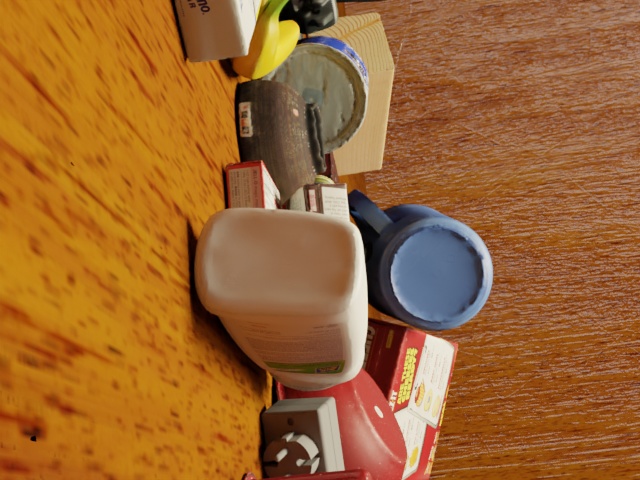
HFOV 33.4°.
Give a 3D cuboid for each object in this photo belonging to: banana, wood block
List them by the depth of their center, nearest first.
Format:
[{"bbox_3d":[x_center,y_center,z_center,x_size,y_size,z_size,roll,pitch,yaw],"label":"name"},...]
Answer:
[{"bbox_3d":[-0.043,-0.160,0.872,0.037,0.069,0.198,50,3,-5],"label":"banana"},{"bbox_3d":[0.031,-0.173,1.314,0.206,0.090,0.090,92,-12,-60],"label":"wood block"}]

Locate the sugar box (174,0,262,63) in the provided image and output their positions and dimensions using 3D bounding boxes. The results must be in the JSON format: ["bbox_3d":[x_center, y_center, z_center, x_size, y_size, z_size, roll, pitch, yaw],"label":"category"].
[{"bbox_3d":[-0.069,-0.196,0.733,0.176,0.048,0.093,-81,163,-61],"label":"sugar box"}]

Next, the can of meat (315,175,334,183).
[{"bbox_3d":[-0.007,0.001,1.059,0.102,0.057,0.084,76,11,-48],"label":"can of meat"}]

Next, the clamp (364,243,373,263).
[{"bbox_3d":[-0.011,0.023,0.940,0.120,0.039,0.171,49,39,-22],"label":"clamp"}]

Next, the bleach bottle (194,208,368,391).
[{"bbox_3d":[-0.019,0.057,0.729,0.251,0.102,0.068,86,8,-69],"label":"bleach bottle"}]

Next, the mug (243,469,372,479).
[{"bbox_3d":[-0.001,0.202,0.700,0.093,0.081,0.117,-91,172,-49],"label":"mug"}]

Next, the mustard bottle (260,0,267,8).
[{"bbox_3d":[-0.061,-0.275,0.857,0.096,0.058,0.191,-90,171,-62],"label":"mustard bottle"}]

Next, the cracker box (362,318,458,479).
[{"bbox_3d":[0.075,0.174,1.140,0.213,0.072,0.164,24,78,-66],"label":"cracker box"}]

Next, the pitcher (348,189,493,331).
[{"bbox_3d":[0.097,0.021,1.106,0.243,0.149,0.145,-140,-128,-88],"label":"pitcher"}]

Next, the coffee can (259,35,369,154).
[{"bbox_3d":[-0.004,-0.144,1.039,0.140,0.103,0.103,-76,158,-76],"label":"coffee can"}]

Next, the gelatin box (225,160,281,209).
[{"bbox_3d":[-0.047,-0.006,0.786,0.073,0.030,0.089,60,23,-74],"label":"gelatin box"}]

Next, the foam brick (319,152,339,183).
[{"bbox_3d":[-0.007,-0.064,1.167,0.078,0.051,0.053,75,10,-58],"label":"foam brick"}]

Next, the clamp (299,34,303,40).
[{"bbox_3d":[-0.023,-0.164,1.202,0.164,0.036,0.210,-92,174,-71],"label":"clamp"}]

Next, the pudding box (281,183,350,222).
[{"bbox_3d":[-0.012,0.016,0.837,0.114,0.039,0.090,137,-49,-61],"label":"pudding box"}]

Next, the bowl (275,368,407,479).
[{"bbox_3d":[0.028,0.159,0.900,0.162,0.055,0.162,55,13,-20],"label":"bowl"}]
